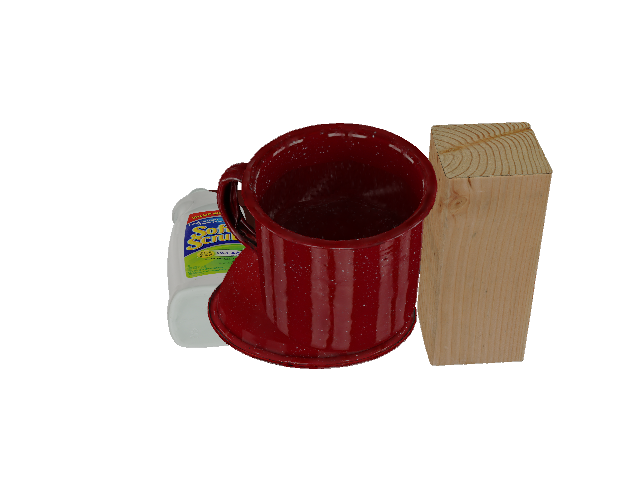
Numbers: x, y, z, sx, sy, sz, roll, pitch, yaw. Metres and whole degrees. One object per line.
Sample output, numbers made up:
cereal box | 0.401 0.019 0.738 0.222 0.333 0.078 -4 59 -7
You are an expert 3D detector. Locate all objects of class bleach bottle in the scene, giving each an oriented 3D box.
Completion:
bleach bottle | -0.115 0.012 1.076 0.102 0.068 0.251 -3 28 -13

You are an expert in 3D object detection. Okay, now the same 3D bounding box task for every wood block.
wood block | 0.142 0.006 0.963 0.091 0.206 0.090 -2 35 -3

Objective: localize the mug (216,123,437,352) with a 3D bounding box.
mug | -0.002 -0.002 0.535 0.117 0.081 0.093 19 46 20

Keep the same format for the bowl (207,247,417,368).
bowl | -0.005 0.030 0.810 0.162 0.055 0.162 2 28 -1

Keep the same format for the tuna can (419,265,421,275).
tuna can | 0.157 0.042 1.291 0.033 0.086 0.086 -40 15 -19

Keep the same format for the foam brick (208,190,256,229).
foam brick | -0.116 -0.028 1.291 0.078 0.053 0.051 -2 27 2
